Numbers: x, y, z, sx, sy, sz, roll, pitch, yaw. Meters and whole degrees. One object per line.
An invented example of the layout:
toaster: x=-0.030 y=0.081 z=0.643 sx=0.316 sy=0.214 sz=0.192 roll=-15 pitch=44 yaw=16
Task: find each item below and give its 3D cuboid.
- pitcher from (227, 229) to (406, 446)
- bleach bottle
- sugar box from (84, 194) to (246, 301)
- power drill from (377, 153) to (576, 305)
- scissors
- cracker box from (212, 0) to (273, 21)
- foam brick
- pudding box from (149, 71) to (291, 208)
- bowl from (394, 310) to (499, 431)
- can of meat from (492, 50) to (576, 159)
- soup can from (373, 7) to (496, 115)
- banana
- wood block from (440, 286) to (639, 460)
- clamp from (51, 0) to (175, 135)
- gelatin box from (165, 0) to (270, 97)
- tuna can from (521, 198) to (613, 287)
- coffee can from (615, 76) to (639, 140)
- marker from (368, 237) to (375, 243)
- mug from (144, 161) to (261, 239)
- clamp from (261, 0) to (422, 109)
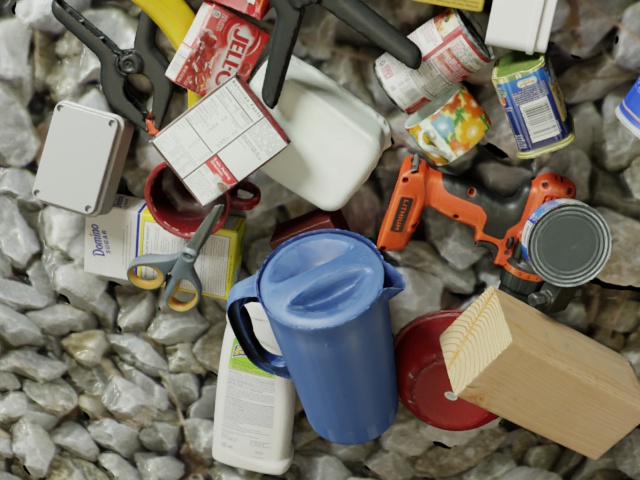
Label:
pitcher: x=0.008 y=0.114 z=1.150 sx=0.149 sy=0.144 sz=0.243 roll=33 pitch=151 yaw=36
bleach bottle: x=-0.067 y=0.152 z=1.252 sx=0.102 sy=0.068 sz=0.251 roll=11 pitch=115 yaw=4
sugar box: x=-0.177 y=0.006 z=1.211 sx=0.176 sy=0.048 sz=0.093 roll=13 pitch=118 yaw=8
power drill: x=0.160 y=-0.003 z=1.135 sx=0.187 sy=0.057 sz=0.184 roll=15 pitch=114 yaw=0
scissors: x=-0.158 y=0.012 z=1.141 sx=0.096 sy=0.016 sz=0.202 roll=18 pitch=141 yaw=1
cracker box: x=-0.121 y=-0.329 z=1.020 sx=0.213 sy=0.072 sz=0.164 roll=23 pitch=118 yaw=-2
foam brick: x=-0.008 y=0.001 z=1.172 sx=0.078 sy=0.051 sz=0.053 roll=-20 pitch=110 yaw=19
pudding box: x=-0.099 y=-0.099 z=1.065 sx=0.113 sy=0.039 sz=0.090 roll=-36 pitch=98 yaw=8
bowl: x=0.153 y=0.162 z=1.218 sx=0.162 sy=0.055 sz=0.162 roll=5 pitch=117 yaw=9
can of meat: x=0.206 y=-0.137 z=1.035 sx=0.057 sy=0.102 sz=0.084 roll=-18 pitch=109 yaw=19
soup can: x=0.112 y=-0.177 z=1.051 sx=0.102 sy=0.068 sz=0.068 roll=-33 pitch=106 yaw=24
banana: x=-0.143 y=-0.197 z=1.090 sx=0.037 sy=0.069 sz=0.198 roll=16 pitch=136 yaw=45
wood block: x=0.239 y=0.144 z=1.136 sx=0.205 sy=0.090 sz=0.091 roll=27 pitch=120 yaw=-25
clamp: x=-0.210 y=-0.192 z=1.121 sx=0.120 sy=0.039 sz=0.171 roll=-3 pitch=112 yaw=10
gelatin box: x=-0.102 y=-0.187 z=1.077 sx=0.073 sy=0.030 sz=0.089 roll=24 pitch=100 yaw=-36
tuna can: x=0.246 y=0.002 z=1.070 sx=0.086 sy=0.034 sz=0.086 roll=0 pitch=103 yaw=-2
coffee can: x=0.359 y=-0.151 z=0.997 sx=0.103 sy=0.102 sz=0.140 roll=28 pitch=117 yaw=-4
marker: x=0.023 y=0.041 z=1.203 sx=0.020 sy=0.020 sz=0.121 roll=36 pitch=117 yaw=-8
mug: x=-0.120 y=-0.057 z=1.147 sx=0.117 sy=0.081 sz=0.093 roll=10 pitch=117 yaw=6
clamp: x=0.000 y=-0.229 z=0.990 sx=0.165 sy=0.036 sz=0.210 roll=-7 pitch=117 yaw=17
